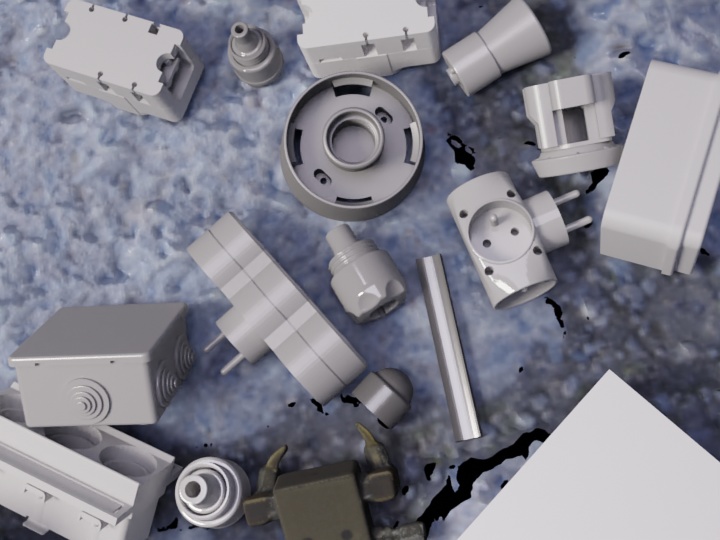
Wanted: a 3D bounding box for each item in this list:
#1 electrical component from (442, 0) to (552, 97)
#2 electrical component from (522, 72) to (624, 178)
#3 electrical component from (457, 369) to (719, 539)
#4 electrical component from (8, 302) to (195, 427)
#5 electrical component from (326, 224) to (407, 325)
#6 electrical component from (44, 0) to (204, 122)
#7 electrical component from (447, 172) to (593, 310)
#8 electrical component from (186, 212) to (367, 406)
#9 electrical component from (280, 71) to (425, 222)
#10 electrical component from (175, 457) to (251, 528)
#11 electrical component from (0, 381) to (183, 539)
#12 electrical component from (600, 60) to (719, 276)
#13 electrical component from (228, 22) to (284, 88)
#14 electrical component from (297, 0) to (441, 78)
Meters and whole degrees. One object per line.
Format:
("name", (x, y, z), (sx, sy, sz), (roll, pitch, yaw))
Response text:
("electrical component", (0.088, -0.145, 0.713), (0.065, 0.044, 0.044), (-32, 73, 6))
("electrical component", (0.134, -0.090, 0.677), (0.058, 0.078, 0.057), (-10, 95, 7))
("electrical component", (0.122, 0.165, 0.618), (0.105, 0.060, 0.186), (42, 86, 16))
("electrical component", (-0.158, 0.059, 0.674), (0.100, 0.099, 0.048), (-2, 108, 7))
("electrical component", (0.000, 0.000, 0.689), (0.043, 0.043, 0.062), (-31, 72, 1))
("electrical component", (-0.161, -0.143, 0.746), (0.089, 0.055, 0.050), (19, 80, 13))
("electrical component", (0.106, -0.026, 0.678), (0.079, 0.044, 0.077), (-23, 73, 3))
("electrical component", (-0.067, 0.035, 0.687), (0.074, 0.052, 0.138), (-42, 73, -3))
("electrical component", (-0.005, -0.082, 0.713), (0.099, 0.064, 0.099), (0, 85, -1))
("electrical component", (-0.093, 0.136, 0.660), (0.043, 0.062, 0.043), (-2, 76, 9))
("electrical component", (-0.186, 0.127, 0.674), (0.121, 0.079, 0.063), (22, 108, 14))
("electrical component", (0.190, -0.060, 0.655), (0.057, 0.078, 0.113), (16, 79, 16))
("electrical component", (-0.074, -0.149, 0.730), (0.035, 0.061, 0.035), (-2, 76, 9))
("electrical component", (0.007, -0.164, 0.723), (0.089, 0.055, 0.050), (-6, 75, 8))
